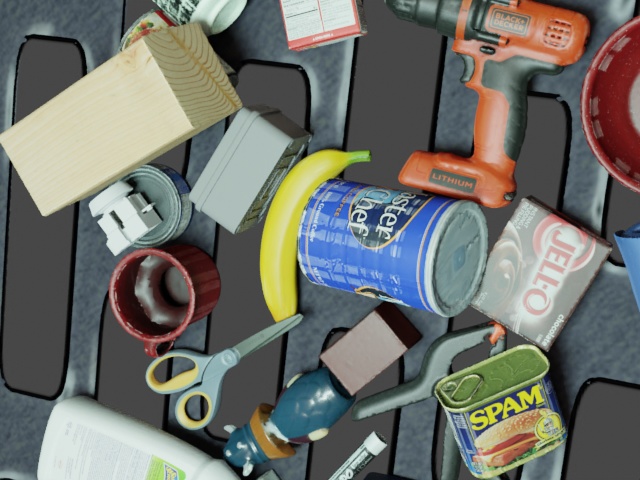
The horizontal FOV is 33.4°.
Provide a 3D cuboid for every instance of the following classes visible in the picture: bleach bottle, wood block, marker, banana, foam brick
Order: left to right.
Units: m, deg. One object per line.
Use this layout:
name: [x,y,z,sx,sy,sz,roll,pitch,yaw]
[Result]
wood block: [-0.188,-0.111,0.993,0.206,0.090,0.091,-25,96,33]
bleach bottle: [-0.170,0.247,1.089,0.251,0.068,0.102,19,101,26]
banana: [-0.021,-0.011,1.036,0.070,0.037,0.198,29,106,13]
marker: [0.020,0.238,1.059,0.020,0.020,0.121,44,102,9]
foam brick: [0.048,0.102,1.019,0.078,0.053,0.051,-42,83,19]

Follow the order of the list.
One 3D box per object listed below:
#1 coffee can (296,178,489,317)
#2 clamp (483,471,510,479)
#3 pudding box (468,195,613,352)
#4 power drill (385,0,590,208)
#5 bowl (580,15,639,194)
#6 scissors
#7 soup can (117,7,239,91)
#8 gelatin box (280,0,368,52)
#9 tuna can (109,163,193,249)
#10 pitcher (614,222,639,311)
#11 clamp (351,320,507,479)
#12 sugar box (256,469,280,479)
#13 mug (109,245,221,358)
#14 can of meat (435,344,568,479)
coffee can: [0.065,0.004,0.954,0.141,0.102,0.103,12,102,34]
clamp: [0.227,0.295,0.991,0.165,0.036,0.210,0,98,22]
pudding box: [0.197,0.029,0.963,0.090,0.039,0.113,32,107,13]
power drill: [0.129,-0.133,0.954,0.184,0.057,0.188,17,103,16]
bowl: [0.303,-0.115,0.896,0.162,0.055,0.162,3,99,19]
scissors: [-0.090,0.138,1.084,0.202,0.016,0.096,-14,98,27]
soup can: [-0.137,-0.168,1.039,0.102,0.068,0.069,42,109,9]
gelatin box: [0.000,-0.229,1.001,0.073,0.030,0.089,-10,92,21]
tuna can: [-0.173,-0.036,1.089,0.086,0.033,0.086,3,99,19]
pitcher: [0.342,0.087,0.869,0.145,0.149,0.243,-15,96,15]
clamp: [0.126,0.152,1.008,0.120,0.039,0.172,44,107,-5]
sugar box: [-0.093,0.325,1.106,0.176,0.048,0.093,-39,84,21]
mug: [-0.152,0.061,1.069,0.093,0.081,0.117,11,101,17]
can of meat: [0.165,0.155,0.960,0.102,0.057,0.084,-23,114,-3]
